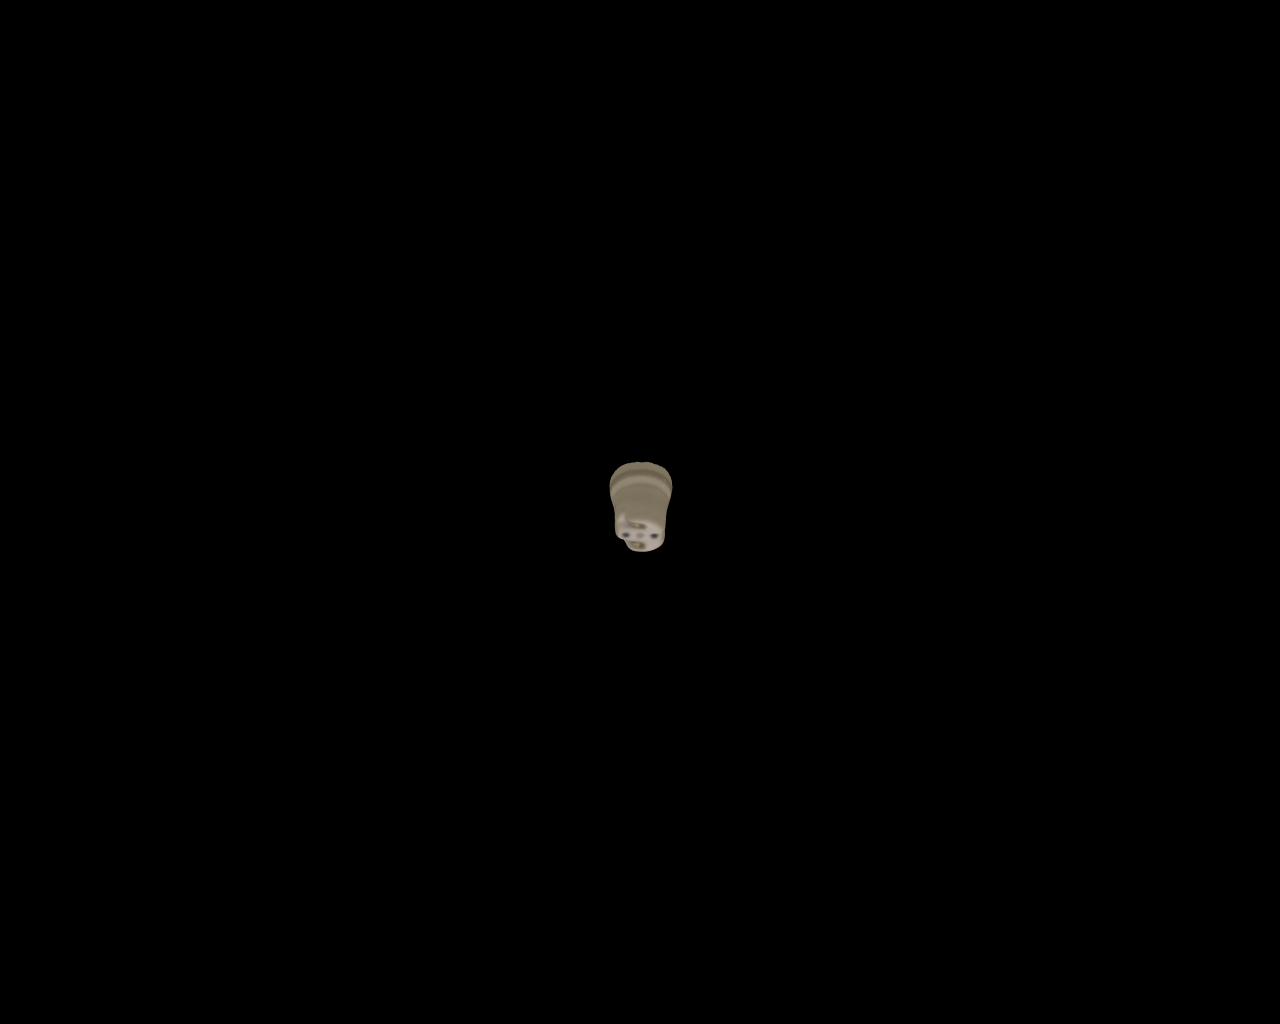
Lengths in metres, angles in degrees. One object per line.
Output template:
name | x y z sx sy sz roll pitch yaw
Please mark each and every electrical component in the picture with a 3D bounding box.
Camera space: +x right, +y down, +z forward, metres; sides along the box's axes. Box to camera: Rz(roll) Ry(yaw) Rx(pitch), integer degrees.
electrical component | 0.001 -0.003 0.650 0.040 0.046 0.040 0 -40 0
